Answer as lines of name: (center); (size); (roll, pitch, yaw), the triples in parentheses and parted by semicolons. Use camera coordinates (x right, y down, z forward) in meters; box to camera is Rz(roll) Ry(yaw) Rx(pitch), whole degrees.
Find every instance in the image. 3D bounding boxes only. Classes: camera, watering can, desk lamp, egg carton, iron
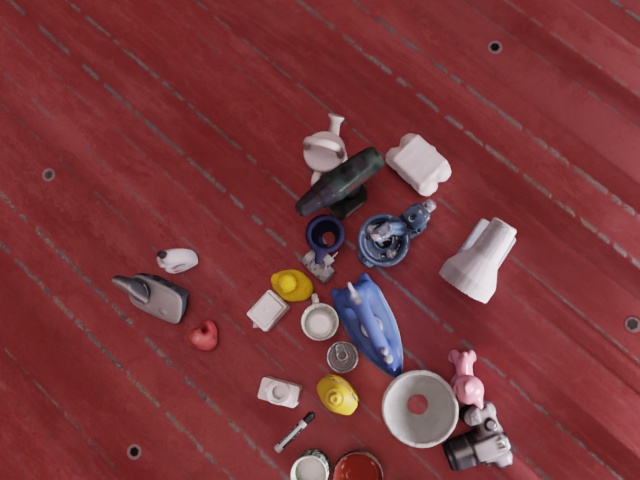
camera: (0.335, 0.439, 1.251); (0.137, 0.101, 0.143); (-21, 79, 2)
watering can: (0.012, -0.211, 1.344); (0.101, 0.194, 0.173); (-4, 80, 5)
desk lamp: (0.353, 0.037, 1.258); (0.118, 0.213, 0.203); (33, 85, 10)
egg carton: (0.238, -0.183, 1.380); (0.150, 0.069, 0.107); (44, 87, 11)
iron: (0.121, 0.202, 1.291); (0.118, 0.141, 0.258); (-29, 79, 1)

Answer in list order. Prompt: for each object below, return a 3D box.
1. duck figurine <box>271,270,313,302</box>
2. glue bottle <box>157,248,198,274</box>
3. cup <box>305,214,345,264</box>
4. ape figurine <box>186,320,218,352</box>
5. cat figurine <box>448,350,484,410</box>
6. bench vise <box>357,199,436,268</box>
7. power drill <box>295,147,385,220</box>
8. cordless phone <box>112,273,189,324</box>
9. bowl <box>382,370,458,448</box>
duck figurine: (-0.069, 0.105, 1.355); (0.104, 0.086, 0.077); (19, 83, 9)
glue bottle: (-0.348, 0.044, 1.349); (0.078, 0.173, 0.037); (-26, 79, 1)
cup: (0.012, 0.005, 1.358); (0.091, 0.095, 0.118); (12, 82, 8)
ape figurine: (-0.284, 0.229, 1.353); (0.078, 0.092, 0.076); (-27, 79, 1)
cat figurine: (0.324, 0.307, 1.265); (0.067, 0.118, 0.128); (-5, 80, 5)
bench vise: (0.163, -0.033, 1.286); (0.121, 0.220, 0.207); (34, 86, 10)
power drill: (0.049, -0.114, 1.316); (0.229, 0.208, 0.075); (-40, 79, -2)
cordless phone: (-0.397, 0.131, 1.333); (0.147, 0.185, 0.094); (20, 83, 9)
bowl: (0.223, 0.375, 1.286); (0.167, 0.075, 0.167); (-1, 81, 6)
